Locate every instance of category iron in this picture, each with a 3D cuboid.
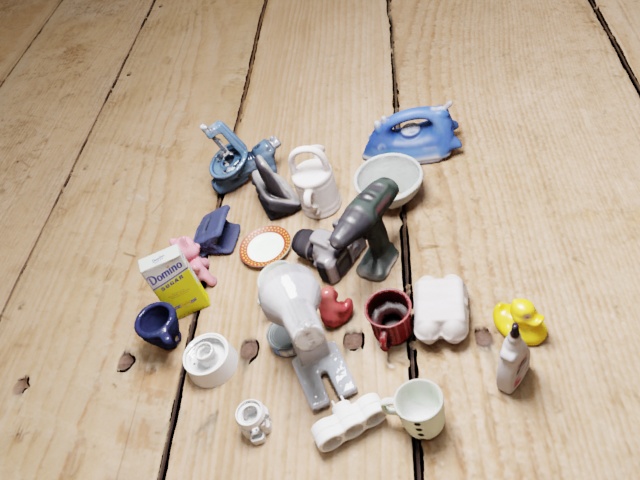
[{"bbox_3d":[0.222,-0.276,1.447,0.258,0.142,0.118,-7,48,11],"label":"iron"}]

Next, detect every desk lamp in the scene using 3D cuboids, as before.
[{"bbox_3d":[-0.023,0.174,1.073,0.118,0.214,0.202,-25,47,-5],"label":"desk lamp"}]

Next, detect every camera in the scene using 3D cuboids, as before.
[{"bbox_3d":[0.012,0.005,1.291,0.136,0.101,0.143,22,59,32],"label":"camera"}]

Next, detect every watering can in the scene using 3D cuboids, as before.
[{"bbox_3d":[-0.018,-0.156,1.378,0.101,0.194,0.172,-18,47,1],"label":"watering can"}]

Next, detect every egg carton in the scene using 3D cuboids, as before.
[{"bbox_3d":[0.238,0.135,1.126,0.107,0.069,0.150,-5,48,13],"label":"egg carton"}]

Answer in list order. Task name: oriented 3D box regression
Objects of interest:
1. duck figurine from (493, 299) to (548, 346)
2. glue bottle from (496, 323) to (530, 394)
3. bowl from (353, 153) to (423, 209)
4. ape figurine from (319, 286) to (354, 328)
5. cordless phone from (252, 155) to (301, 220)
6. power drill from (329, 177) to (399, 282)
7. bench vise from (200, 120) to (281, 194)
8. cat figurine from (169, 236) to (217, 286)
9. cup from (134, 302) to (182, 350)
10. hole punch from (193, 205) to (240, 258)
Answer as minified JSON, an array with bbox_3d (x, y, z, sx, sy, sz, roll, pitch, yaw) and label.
[{"bbox_3d":[0.373,0.141,1.069,0.104,0.086,0.078,30,63,35],"label":"duck figurine"},{"bbox_3d":[0.330,0.193,0.976,0.037,0.173,0.078,23,59,32],"label":"glue bottle"},{"bbox_3d":[0.167,-0.130,1.380,0.167,0.075,0.167,-9,48,10],"label":"bowl"},{"bbox_3d":[0.024,0.130,1.181,0.077,0.092,0.076,18,57,30],"label":"ape figurine"},{"bbox_3d":[-0.125,-0.156,1.418,0.094,0.185,0.147,-29,47,-9],"label":"cordless phone"},{"bbox_3d":[0.103,-0.012,1.203,0.075,0.209,0.230,15,55,28],"label":"power drill"},{"bbox_3d":[-0.216,-0.242,1.498,0.208,0.220,0.121,-38,49,-17],"label":"bench vise"},{"bbox_3d":[-0.304,0.044,1.341,0.067,0.118,0.127,-29,47,-9],"label":"cat figurine"},{"bbox_3d":[-0.330,0.201,1.226,0.092,0.095,0.117,-35,49,-15],"label":"cup"},{"bbox_3d":[-0.261,-0.024,1.406,0.101,0.091,0.108,-3,49,15],"label":"hole punch"}]
